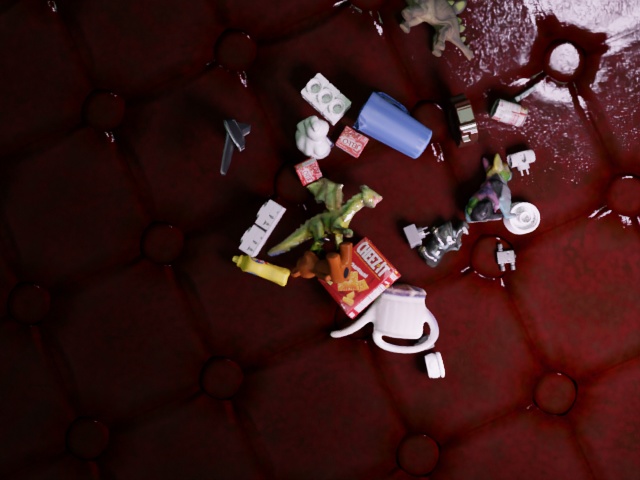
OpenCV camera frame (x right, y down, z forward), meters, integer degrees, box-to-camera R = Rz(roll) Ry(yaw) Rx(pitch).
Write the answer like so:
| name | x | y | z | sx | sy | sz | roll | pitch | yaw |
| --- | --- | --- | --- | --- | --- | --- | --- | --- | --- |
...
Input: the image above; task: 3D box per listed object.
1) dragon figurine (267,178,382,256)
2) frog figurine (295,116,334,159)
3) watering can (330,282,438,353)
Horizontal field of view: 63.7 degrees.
| name | x | y | z | sx | sy | sz | roll | pitch | yaw |
| --- | --- | --- | --- | --- | --- | --- | --- | --- | --- |
| dragon figurine | 0.005 | -0.086 | 1.707 | 0.409 | 0.120 | 0.247 | -9 | 68 | 17 |
| frog figurine | -0.021 | -0.332 | 1.674 | 0.122 | 0.159 | 0.137 | -30 | 90 | 3 |
| watering can | 0.215 | 0.248 | 1.684 | 0.348 | 0.104 | 0.225 | 7 | 88 | 5 |
